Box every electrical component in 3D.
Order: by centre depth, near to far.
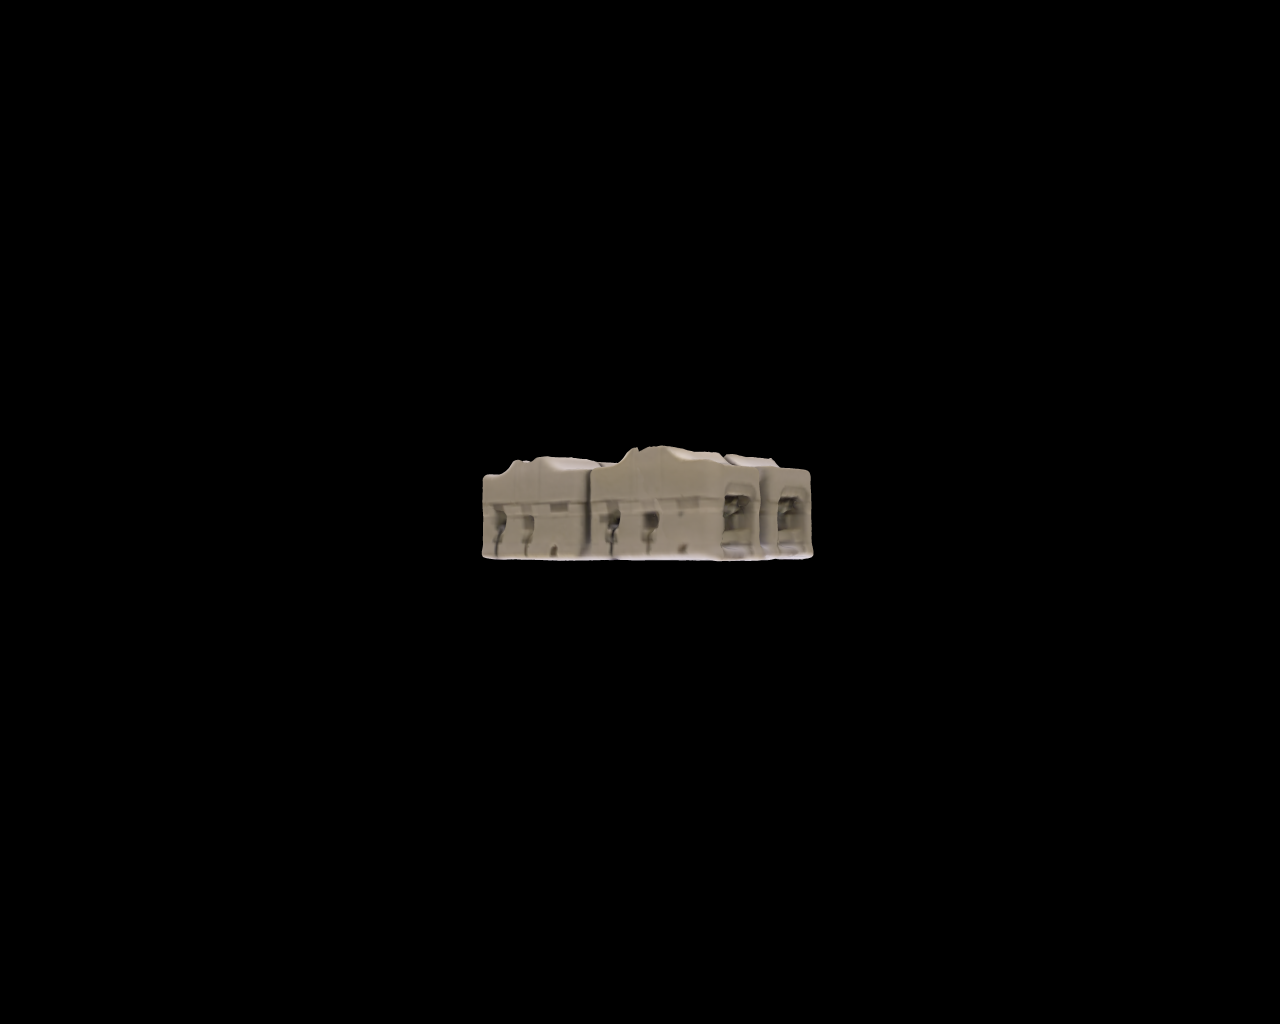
[{"bbox_3d":[0.001,-0.003,0.650,0.186,0.060,0.105,-2,-2,40],"label":"electrical component"}]
